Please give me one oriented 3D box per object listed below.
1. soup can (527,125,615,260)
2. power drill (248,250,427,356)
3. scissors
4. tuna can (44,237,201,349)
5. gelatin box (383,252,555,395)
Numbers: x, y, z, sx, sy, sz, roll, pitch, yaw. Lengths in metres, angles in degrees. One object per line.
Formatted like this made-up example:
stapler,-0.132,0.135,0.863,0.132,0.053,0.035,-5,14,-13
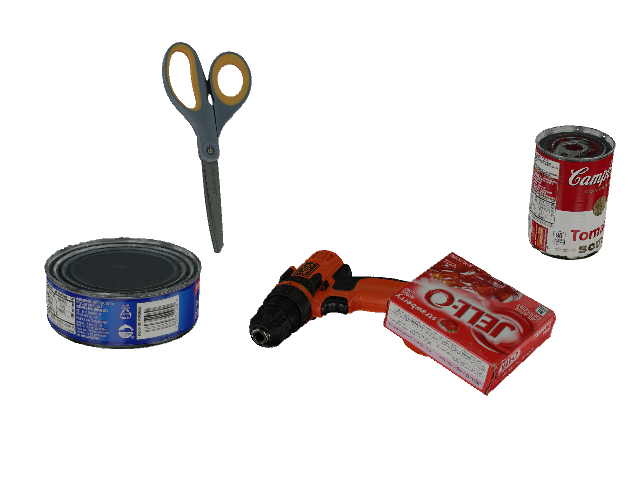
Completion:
soup can,0.222,-0.042,0.952,0.068,0.102,0.068,-1,30,1
power drill,0.036,0.071,1.134,0.188,0.057,0.184,10,29,22
scissors,-0.091,-0.096,1.016,0.096,0.202,0.016,-19,-2,-25
tuna can,-0.110,0.028,0.596,0.086,0.034,0.086,3,20,-1
gelatin box,0.099,0.052,0.710,0.089,0.030,0.073,32,45,29
